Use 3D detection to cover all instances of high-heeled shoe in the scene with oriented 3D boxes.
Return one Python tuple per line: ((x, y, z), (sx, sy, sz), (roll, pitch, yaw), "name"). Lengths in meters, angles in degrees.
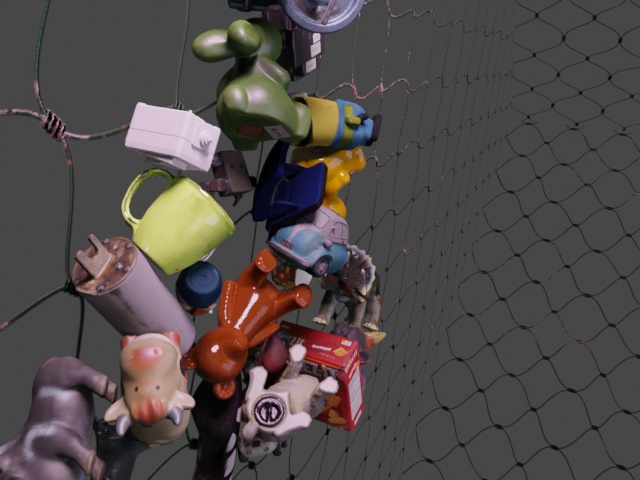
((-0.155, 0.307, 0.878), (0.145, 0.086, 0.248), (43, 65, -69), "high-heeled shoe")

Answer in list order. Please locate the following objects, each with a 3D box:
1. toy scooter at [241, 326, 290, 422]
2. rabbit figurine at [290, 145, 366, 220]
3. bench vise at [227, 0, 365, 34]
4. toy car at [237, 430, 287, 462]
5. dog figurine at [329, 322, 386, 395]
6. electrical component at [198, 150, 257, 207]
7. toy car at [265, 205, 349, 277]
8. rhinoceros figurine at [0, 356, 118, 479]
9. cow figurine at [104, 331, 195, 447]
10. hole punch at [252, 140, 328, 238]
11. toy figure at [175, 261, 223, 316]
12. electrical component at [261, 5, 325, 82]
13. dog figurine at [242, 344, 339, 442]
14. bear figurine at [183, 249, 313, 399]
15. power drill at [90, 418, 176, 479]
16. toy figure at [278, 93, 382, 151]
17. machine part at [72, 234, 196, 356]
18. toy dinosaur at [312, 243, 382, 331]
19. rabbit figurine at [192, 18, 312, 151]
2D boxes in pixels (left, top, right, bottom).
((-0.105, 0.242, 0.952), (0.135, 0.075, 0.183), (-51, 149, -42), "toy scooter")
((0.008, -0.085, 0.968), (0.162, 0.122, 0.173), (-48, 142, -37), "rabbit figurine")
((-0.029, -0.312, 0.627), (0.223, 0.241, 0.128), (10, 103, -24), "bench vise")
((-0.102, 0.354, 0.959), (0.201, 0.074, 0.056), (86, -6, -76), "toy car")
((0.066, 0.260, 1.137), (0.191, 0.219, 0.108), (50, 52, -8), "dog figurine")
((-0.134, -0.085, 0.765), (0.102, 0.045, 0.078), (-31, 101, -61), "electrical component")
((-0.002, -0.003, 0.865), (0.161, 0.109, 0.103), (11, 108, -57), "toy car")
((-0.274, 0.211, 0.537), (0.073, 0.112, 0.190), (117, -16, -65), "rhinoceros figurine")
((-0.183, 0.167, 0.587), (0.194, 0.085, 0.127), (103, -23, -49), "cow figurine")
((-0.061, -0.087, 0.825), (0.092, 0.116, 0.142), (40, 37, -33), "hole punch")
((-0.164, 0.067, 0.713), (0.154, 0.058, 0.064), (134, -44, -65), "toy figure")
((-0.040, -0.314, 0.819), (0.115, 0.058, 0.134), (-46, 141, -51), "electrical component")
((-0.058, 0.281, 0.885), (0.172, 0.121, 0.190), (-25, 152, -22), "dog figurine")
((-0.116, 0.127, 0.806), (0.120, 0.132, 0.196), (46, 40, -12), "bear figurine")
((-0.256, 0.332, 0.682), (0.232, 0.086, 0.207), (32, 80, -61), "power drill")
((0.011, -0.188, 0.873), (0.089, 0.180, 0.082), (-100, -154, -44), "toy figure")
((-0.212, 0.076, 0.633), (0.079, 0.079, 0.243), (-62, 151, -30), "machine part")
((0.088, 0.111, 1.258), (0.404, 0.131, 0.192), (14, 90, -72), "toy dinosaur")
((-0.098, -0.225, 0.722), (0.159, 0.121, 0.170), (26, 60, -57), "rabbit figurine")
